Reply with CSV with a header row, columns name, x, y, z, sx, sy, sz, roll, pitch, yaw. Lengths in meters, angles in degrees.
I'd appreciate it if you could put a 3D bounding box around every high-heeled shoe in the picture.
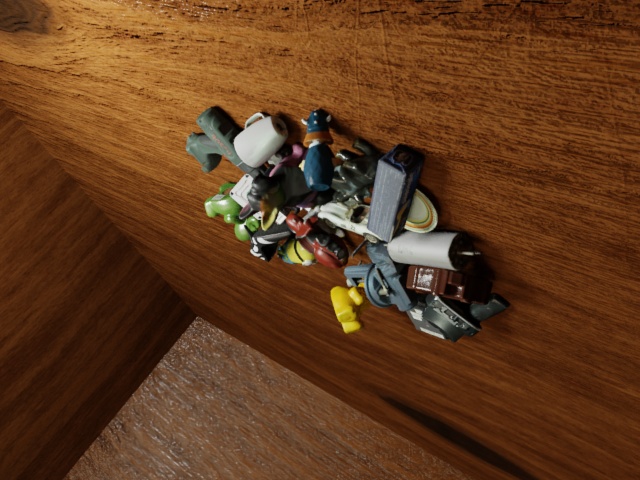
name,x,y,z,sx,sy,sz,roll,pitch,yaw
high-heeled shoe,-0.123,0.015,1.464,0.249,0.086,0.145,8,139,53

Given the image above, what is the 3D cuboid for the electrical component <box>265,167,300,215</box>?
name,x,y,z,sx,sy,sz,roll,pitch,yaw
electrical component,-0.083,-0.125,1.301,0.119,0.075,0.047,32,168,4

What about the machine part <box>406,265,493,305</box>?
name,x,y,z,sx,sy,sz,roll,pitch,yaw
machine part,0.273,0.098,1.146,0.179,0.056,0.179,12,176,1

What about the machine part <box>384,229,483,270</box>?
name,x,y,z,sx,sy,sz,roll,pitch,yaw
machine part,0.227,0.018,1.125,0.243,0.079,0.079,7,143,51

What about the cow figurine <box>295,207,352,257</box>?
name,x,y,z,sx,sy,sz,roll,pitch,yaw
cow figurine,0.010,0.003,1.385,0.167,0.098,0.068,50,155,-16

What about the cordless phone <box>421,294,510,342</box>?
name,x,y,z,sx,sy,sz,roll,pitch,yaw
cordless phone,0.335,0.150,1.246,0.146,0.089,0.184,38,146,-1

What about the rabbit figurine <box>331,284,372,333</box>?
name,x,y,z,sx,sy,sz,roll,pitch,yaw
rabbit figurine,0.123,0.158,1.477,0.162,0.173,0.121,-100,-15,-47

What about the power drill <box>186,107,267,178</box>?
name,x,y,z,sx,sy,sz,roll,pitch,yaw
power drill,-0.243,-0.219,1.362,0.231,0.086,0.207,51,158,-26

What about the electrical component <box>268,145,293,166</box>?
name,x,y,z,sx,sy,sz,roll,pitch,yaw
electrical component,-0.102,-0.193,1.247,0.102,0.045,0.078,18,149,40

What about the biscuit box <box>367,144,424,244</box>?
name,x,y,z,sx,sy,sz,roll,pitch,yaw
biscuit box,0.141,-0.085,1.031,0.063,0.059,0.202,35,148,21

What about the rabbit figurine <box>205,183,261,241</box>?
name,x,y,z,sx,sy,sz,roll,pitch,yaw
rabbit figurine,-0.222,-0.076,1.566,0.159,0.121,0.170,-3,127,29

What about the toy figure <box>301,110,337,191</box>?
name,x,y,z,sx,sy,sz,roll,pitch,yaw
toy figure,-0.004,-0.174,1.039,0.064,0.154,0.058,3,167,-20

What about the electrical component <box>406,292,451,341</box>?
name,x,y,z,sx,sy,sz,roll,pitch,yaw
electrical component,0.290,0.193,1.395,0.115,0.058,0.134,15,148,40

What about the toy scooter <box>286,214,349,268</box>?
name,x,y,z,sx,sy,sz,roll,pitch,yaw
toy scooter,-0.003,-0.004,1.266,0.184,0.075,0.135,39,168,0

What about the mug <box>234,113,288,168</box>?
name,x,y,z,sx,sy,sz,roll,pitch,yaw
mug,-0.122,-0.227,1.164,0.107,0.109,0.080,-28,149,32

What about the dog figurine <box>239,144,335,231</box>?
name,x,y,z,sx,sy,sz,roll,pitch,yaw
dog figurine,-0.071,-0.096,1.165,0.109,0.219,0.191,27,155,31

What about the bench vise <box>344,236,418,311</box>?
name,x,y,z,sx,sy,sz,roll,pitch,yaw
bench vise,0.134,0.081,1.336,0.223,0.129,0.241,49,151,-20

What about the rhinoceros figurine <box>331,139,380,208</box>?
name,x,y,z,sx,sy,sz,roll,pitch,yaw
rhinoceros figurine,0.070,-0.129,1.096,0.112,0.073,0.190,31,157,-11

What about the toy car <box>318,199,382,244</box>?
name,x,y,z,sx,sy,sz,roll,pitch,yaw
toy car,0.084,-0.052,1.206,0.202,0.073,0.056,21,156,34

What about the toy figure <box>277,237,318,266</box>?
name,x,y,z,sx,sy,sz,roll,pitch,yaw
toy figure,-0.066,0.029,1.576,0.180,0.082,0.089,9,146,54
